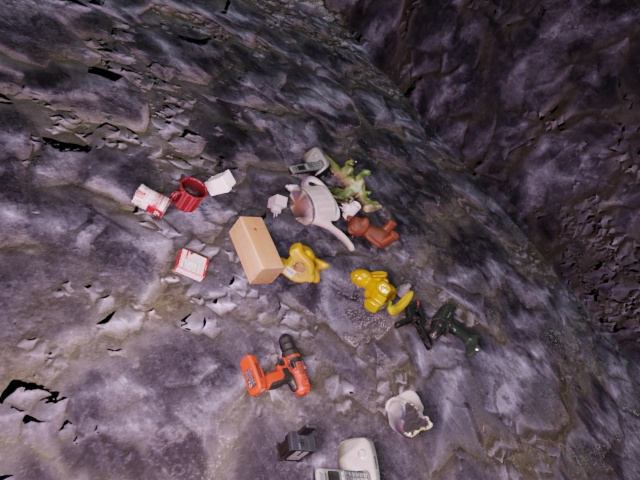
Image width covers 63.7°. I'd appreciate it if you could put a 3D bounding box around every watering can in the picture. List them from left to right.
[{"bbox_3d":[0.006,-0.101,2.015,0.225,0.102,0.351,-9,67,-48],"label":"watering can"}]

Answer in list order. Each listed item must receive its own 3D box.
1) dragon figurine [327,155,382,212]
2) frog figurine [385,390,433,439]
[{"bbox_3d":[0.103,-0.250,2.277,0.412,0.119,0.247,32,40,11],"label":"dragon figurine"},{"bbox_3d":[0.263,0.530,1.591,0.137,0.123,0.160,25,1,-10],"label":"frog figurine"}]
